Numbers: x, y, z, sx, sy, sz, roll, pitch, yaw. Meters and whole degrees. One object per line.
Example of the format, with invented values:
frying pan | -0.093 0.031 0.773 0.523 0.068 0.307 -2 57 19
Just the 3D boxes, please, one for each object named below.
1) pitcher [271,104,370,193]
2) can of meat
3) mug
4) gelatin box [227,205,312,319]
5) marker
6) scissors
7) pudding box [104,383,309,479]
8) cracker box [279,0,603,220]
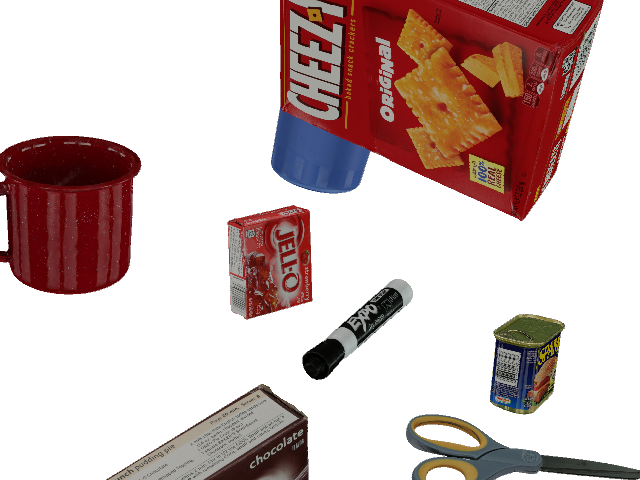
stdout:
pitcher | 0.028 -0.177 1.196 0.145 0.243 0.149 10 22 -11
can of meat | 0.228 0.137 1.187 0.058 0.084 0.101 12 16 29
mug | -0.179 -0.015 0.713 0.117 0.081 0.093 -9 29 -28
gelatin box | -0.044 0.019 0.952 0.073 0.089 0.030 -14 22 -35
marker | 0.024 0.054 0.666 0.020 0.020 0.120 0 20 32
scissors | 0.164 0.198 0.899 0.202 0.016 0.096 16 41 15
pudding box | -0.056 0.133 0.503 0.113 0.090 0.039 -30 46 -34
cracker box | 0.074 -0.127 0.758 0.214 0.072 0.164 26 -36 18
